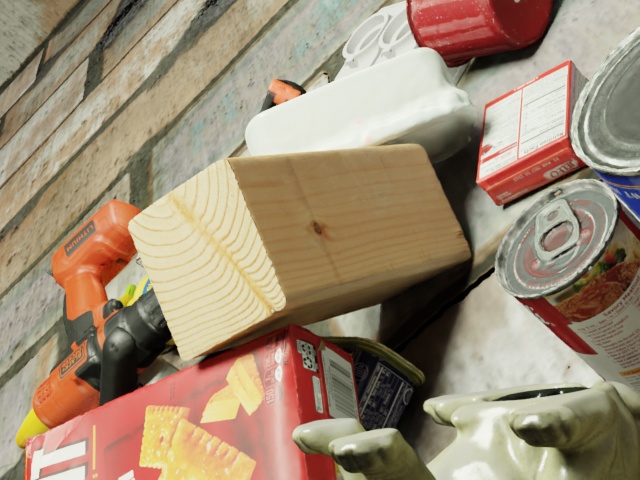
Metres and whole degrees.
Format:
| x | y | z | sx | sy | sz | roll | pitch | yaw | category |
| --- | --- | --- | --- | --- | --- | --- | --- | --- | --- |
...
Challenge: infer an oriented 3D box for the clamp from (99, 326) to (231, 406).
| x | y | z | sx | sy | sz | roll | pitch | yaw | category |
| --- | --- | --- | --- | --- | --- | --- | --- | --- | --- |
| -0.151 | 0.149 | 0.806 | 0.036 | 0.164 | 0.210 | 37 | 95 | 28 | clamp |

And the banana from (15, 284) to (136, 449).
| x | y | z | sx | sy | sz | roll | pitch | yaw | category |
| --- | --- | --- | --- | --- | --- | --- | --- | --- | --- |
| -0.233 | 0.130 | 1.060 | 0.197 | 0.037 | 0.070 | -53 | 8 | -11 | banana |

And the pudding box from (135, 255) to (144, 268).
| x | y | z | sx | sy | sz | roll | pitch | yaw | category |
| --- | --- | --- | --- | --- | --- | --- | --- | --- | --- |
| -0.133 | -0.021 | 1.098 | 0.114 | 0.039 | 0.090 | -33 | 31 | 35 | pudding box |

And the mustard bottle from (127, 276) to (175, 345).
| x | y | z | sx | sy | sz | roll | pitch | yaw | category |
| --- | --- | --- | --- | --- | --- | --- | --- | --- | --- |
| -0.113 | 0.042 | 0.956 | 0.192 | 0.058 | 0.096 | -30 | 35 | 36 | mustard bottle |

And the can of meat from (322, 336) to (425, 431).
| x | y | z | sx | sy | sz | roll | pitch | yaw | category |
| --- | --- | --- | --- | --- | --- | --- | --- | --- | --- |
| 0.007 | 0.111 | 0.677 | 0.102 | 0.057 | 0.084 | -7 | 51 | 56 | can of meat |

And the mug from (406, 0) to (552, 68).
| x | y | z | sx | sy | sz | roll | pitch | yaw | category |
| --- | --- | --- | --- | --- | --- | --- | --- | --- | --- |
| 0.138 | -0.192 | 0.856 | 0.117 | 0.093 | 0.082 | -22 | 14 | -36 | mug |

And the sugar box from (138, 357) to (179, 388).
| x | y | z | sx | sy | sz | roll | pitch | yaw | category |
| --- | --- | --- | --- | --- | --- | --- | --- | --- | --- |
| -0.179 | 0.138 | 0.948 | 0.093 | 0.048 | 0.176 | -55 | 30 | -11 | sugar box |

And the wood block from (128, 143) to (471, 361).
| x | y | z | sx | sy | sz | roll | pitch | yaw | category |
| --- | --- | --- | --- | --- | --- | --- | --- | --- | --- |
| -0.004 | 0.000 | 0.670 | 0.090 | 0.091 | 0.205 | -30 | -12 | 35 | wood block |

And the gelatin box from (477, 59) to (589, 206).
| x | y | z | sx | sy | sz | roll | pitch | yaw | category |
| --- | --- | --- | --- | --- | --- | --- | --- | --- | --- |
| 0.147 | -0.073 | 0.731 | 0.073 | 0.030 | 0.089 | -28 | 34 | 35 | gelatin box |

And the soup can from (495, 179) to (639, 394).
| x | y | z | sx | sy | sz | roll | pitch | yaw | category |
| --- | --- | --- | --- | --- | --- | --- | --- | --- | --- |
| 0.143 | 0.027 | 0.518 | 0.069 | 0.102 | 0.068 | -37 | 29 | 24 | soup can |

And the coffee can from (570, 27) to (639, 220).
| x | y | z | sx | sy | sz | roll | pitch | yaw | category |
| --- | --- | --- | --- | --- | --- | --- | --- | --- | --- |
| 0.193 | -0.027 | 0.469 | 0.103 | 0.140 | 0.103 | -37 | 28 | 24 | coffee can |

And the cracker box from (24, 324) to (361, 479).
| x | y | z | sx | sy | sz | roll | pitch | yaw | category |
| --- | --- | --- | --- | --- | --- | --- | --- | --- | --- |
| -0.076 | 0.162 | 0.606 | 0.214 | 0.072 | 0.164 | -25 | 53 | 25 | cracker box |

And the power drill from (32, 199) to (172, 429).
| x | y | z | sx | sy | sz | roll | pitch | yaw | category |
| --- | --- | --- | --- | --- | --- | --- | --- | --- | --- |
| -0.180 | 0.050 | 0.927 | 0.185 | 0.057 | 0.187 | -40 | 35 | 21 | power drill |

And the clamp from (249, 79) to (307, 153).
| x | y | z | sx | sy | sz | roll | pitch | yaw | category |
| --- | --- | --- | --- | --- | --- | --- | --- | --- | --- |
| -0.047 | -0.086 | 0.980 | 0.171 | 0.039 | 0.120 | 97 | -167 | -74 | clamp |
